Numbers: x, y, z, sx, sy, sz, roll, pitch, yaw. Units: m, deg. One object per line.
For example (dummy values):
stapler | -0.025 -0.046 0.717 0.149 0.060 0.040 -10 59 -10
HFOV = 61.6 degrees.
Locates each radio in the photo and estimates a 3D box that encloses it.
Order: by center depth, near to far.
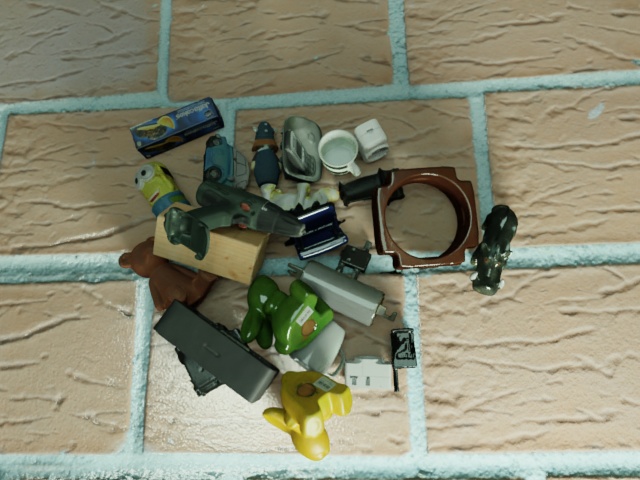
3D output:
radio | -0.187 0.207 1.002 0.230 0.131 0.073 34 80 13

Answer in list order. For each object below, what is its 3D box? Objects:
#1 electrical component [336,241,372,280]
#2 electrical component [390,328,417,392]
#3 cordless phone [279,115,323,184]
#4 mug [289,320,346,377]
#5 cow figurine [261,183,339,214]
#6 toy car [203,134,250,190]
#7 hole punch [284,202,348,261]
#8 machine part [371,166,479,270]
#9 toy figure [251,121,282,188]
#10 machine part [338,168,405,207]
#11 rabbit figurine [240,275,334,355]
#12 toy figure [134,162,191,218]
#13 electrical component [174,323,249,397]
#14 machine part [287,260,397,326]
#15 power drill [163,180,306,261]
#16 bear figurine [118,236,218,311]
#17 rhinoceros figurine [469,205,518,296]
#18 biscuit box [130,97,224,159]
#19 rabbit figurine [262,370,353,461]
electrical component | 0.073 0.039 1.135 0.063 0.021 0.094 23 75 12
electrical component | 0.163 0.234 1.049 0.048 0.074 0.119 -5 71 5
cordless phone | -0.051 -0.209 1.130 0.089 0.184 0.146 -2 76 10
mug | 0.009 0.216 1.070 0.109 0.081 0.107 39 74 -11
cow figurine | -0.042 -0.072 1.153 0.167 0.068 0.098 0 81 9
toy car | -0.207 -0.148 1.181 0.103 0.109 0.161 7 63 -16
hole punch | -0.002 -0.003 1.105 0.142 0.115 0.092 -24 68 -3
machine part | 0.210 -0.042 1.094 0.201 0.087 0.201 -5 85 -3
toy figure | -0.123 -0.190 1.198 0.058 0.064 0.154 -23 64 39
machine part | 0.110 -0.110 1.164 0.139 0.039 0.084 -10 80 1
rabbit figurine | -0.082 0.142 1.054 0.170 0.121 0.159 30 86 40
toy figure | -0.339 -0.091 1.183 0.082 0.089 0.180 -38 83 0
electrical component | -0.212 0.237 1.095 0.134 0.058 0.115 -32 77 -3
machine part | 0.041 0.107 1.094 0.243 0.079 0.079 24 79 10
power drill | -0.167 -0.038 1.002 0.232 0.085 0.207 27 37 22
bear figurine | -0.322 0.060 1.121 0.120 0.132 0.196 -34 77 -36
rhinoceros figurine | 0.350 0.023 1.068 0.073 0.112 0.190 20 70 8
biscuit box | -0.326 -0.257 1.233 0.203 0.062 0.059 -23 75 0
rabbit figurine | -0.030 0.340 1.011 0.163 0.173 0.122 12 32 33
